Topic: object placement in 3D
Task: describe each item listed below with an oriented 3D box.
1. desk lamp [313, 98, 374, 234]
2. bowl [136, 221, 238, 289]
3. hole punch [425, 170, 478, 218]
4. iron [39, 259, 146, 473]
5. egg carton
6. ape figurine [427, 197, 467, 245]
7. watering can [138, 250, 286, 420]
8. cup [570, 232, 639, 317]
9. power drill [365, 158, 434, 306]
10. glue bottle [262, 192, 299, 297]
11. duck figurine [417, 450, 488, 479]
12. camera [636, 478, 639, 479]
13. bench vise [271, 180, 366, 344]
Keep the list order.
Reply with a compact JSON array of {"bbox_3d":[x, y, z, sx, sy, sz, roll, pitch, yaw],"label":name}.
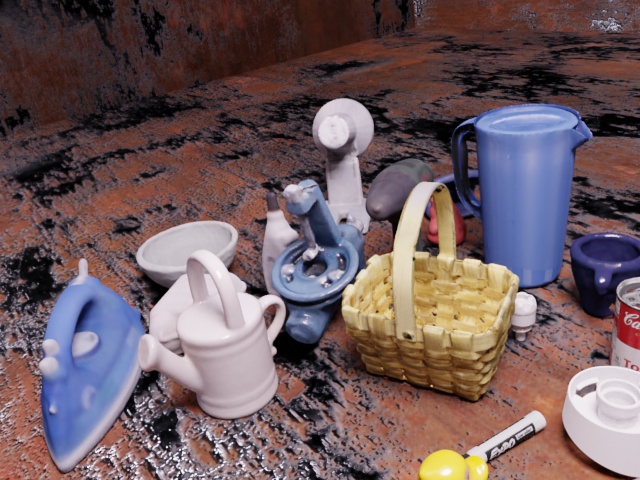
[{"bbox_3d":[0.043,-0.146,1.074,0.117,0.214,0.203,-4,27,10],"label":"desk lamp"},{"bbox_3d":[-0.212,0.036,0.950,0.167,0.075,0.167,-7,27,4],"label":"bowl"},{"bbox_3d":[0.231,-0.092,1.049,0.109,0.091,0.101,-14,27,-10],"label":"hole punch"},{"bbox_3d":[-0.298,0.137,0.706,0.118,0.142,0.258,-10,27,-3],"label":"iron"},{"bbox_3d":[-0.172,0.102,0.816,0.107,0.069,0.150,-1,28,15],"label":"egg carton"},{"bbox_3d":[0.204,-0.038,0.950,0.075,0.092,0.078,15,36,39],"label":"ape figurine"},{"bbox_3d":[-0.118,0.105,0.656,0.100,0.194,0.173,9,32,31],"label":"watering can"},{"bbox_3d":[0.358,0.056,0.719,0.091,0.095,0.118,8,31,29],"label":"cup"},{"bbox_3d":[0.116,-0.010,0.794,0.075,0.209,0.230,2,29,20],"label":"power drill"},{"bbox_3d":[-0.057,0.010,0.845,0.077,0.173,0.037,14,35,37],"label":"glue bottle"},{"bbox_3d":[0.101,0.220,0.487,0.105,0.086,0.077,-17,28,-16],"label":"duck figurine"},{"bbox_3d":[0.299,0.221,0.410,0.143,0.101,0.136,-15,28,-13],"label":"camera"},{"bbox_3d":[-0.004,0.003,0.791,0.121,0.220,0.207,-3,28,11],"label":"bench vise"}]
